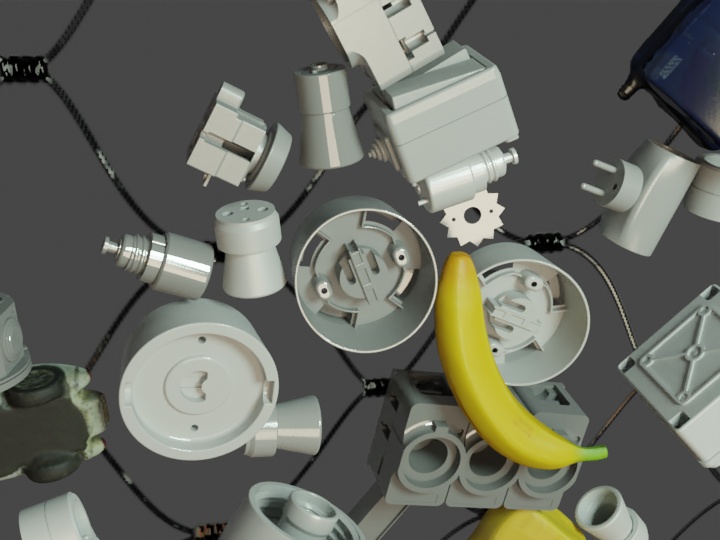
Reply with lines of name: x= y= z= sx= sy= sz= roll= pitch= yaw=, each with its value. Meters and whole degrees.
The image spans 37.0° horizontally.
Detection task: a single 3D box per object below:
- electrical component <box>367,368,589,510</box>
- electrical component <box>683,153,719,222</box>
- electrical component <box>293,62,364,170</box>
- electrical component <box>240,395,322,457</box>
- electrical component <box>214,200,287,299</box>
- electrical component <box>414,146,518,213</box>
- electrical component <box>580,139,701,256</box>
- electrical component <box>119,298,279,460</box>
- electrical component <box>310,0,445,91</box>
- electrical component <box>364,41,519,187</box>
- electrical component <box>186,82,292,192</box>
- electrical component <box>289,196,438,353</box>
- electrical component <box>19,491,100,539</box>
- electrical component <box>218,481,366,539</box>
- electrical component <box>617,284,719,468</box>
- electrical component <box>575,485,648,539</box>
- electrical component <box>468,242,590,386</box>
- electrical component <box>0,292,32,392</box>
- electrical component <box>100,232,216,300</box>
electrical component: x=0.093 y=0.136 z=0.843 sx=0.150 sy=0.061 sz=0.089 roll=7 pitch=113 yaw=-19
electrical component: x=0.312 y=-0.045 z=0.825 sx=0.138 sy=0.052 sz=0.073 roll=2 pitch=114 yaw=-17
electrical component: x=-0.023 y=-0.103 z=0.708 sx=0.044 sy=0.044 sz=0.065 roll=-12 pitch=113 yaw=-10
electrical component: x=-0.060 y=0.116 z=0.799 sx=0.055 sy=0.045 sz=0.045 roll=0 pitch=115 yaw=-16
electrical component: x=-0.075 y=-0.015 z=0.733 sx=0.045 sy=0.045 sz=0.055 roll=-10 pitch=116 yaw=-11
electrical component: x=0.072 y=-0.068 z=0.752 sx=0.078 sy=0.040 sz=0.040 roll=-19 pitch=118 yaw=-7
electrical component: x=0.199 y=-0.059 z=0.791 sx=0.079 sy=0.043 sz=0.077 roll=18 pitch=109 yaw=-23
electrical component: x=-0.116 y=0.071 z=0.753 sx=0.108 sy=0.060 sz=0.108 roll=-6 pitch=116 yaw=-13
electrical component: x=0.005 y=-0.165 z=0.680 sx=0.056 sy=0.050 sz=0.089 roll=-31 pitch=119 yaw=-1
electrical component: x=0.046 y=-0.104 z=0.715 sx=0.096 sy=0.061 sz=0.061 roll=-25 pitch=119 yaw=-3
electrical component: x=-0.078 y=-0.081 z=0.700 sx=0.055 sy=0.048 sz=0.066 roll=25 pitch=106 yaw=-17
electrical component: x=0.000 y=0.000 z=0.750 sx=0.099 sy=0.064 sz=0.099 roll=-6 pitch=116 yaw=-13
electrical component: x=-0.226 y=0.235 z=0.804 sx=0.074 sy=0.052 sz=0.138 roll=-20 pitch=119 yaw=-6
electrical component: x=-0.047 y=0.202 z=0.811 sx=0.108 sy=0.108 sz=0.060 roll=22 pitch=101 yaw=-24
electrical component: x=0.276 y=0.081 z=0.843 sx=0.109 sy=0.108 sz=0.056 roll=-42 pitch=116 yaw=6
electrical component: x=0.218 y=0.220 z=0.929 sx=0.045 sy=0.045 sz=0.055 roll=-39 pitch=119 yaw=4
electrical component: x=0.112 y=0.031 z=0.797 sx=0.099 sy=0.064 sz=0.099 roll=-6 pitch=116 yaw=-13
electrical component: x=-0.256 y=0.050 z=0.692 sx=0.080 sy=0.080 sz=0.051 roll=-9 pitch=111 yaw=-12
electrical component: x=-0.134 y=-0.006 z=0.722 sx=0.078 sy=0.040 sz=0.040 roll=17 pitch=109 yaw=-23
